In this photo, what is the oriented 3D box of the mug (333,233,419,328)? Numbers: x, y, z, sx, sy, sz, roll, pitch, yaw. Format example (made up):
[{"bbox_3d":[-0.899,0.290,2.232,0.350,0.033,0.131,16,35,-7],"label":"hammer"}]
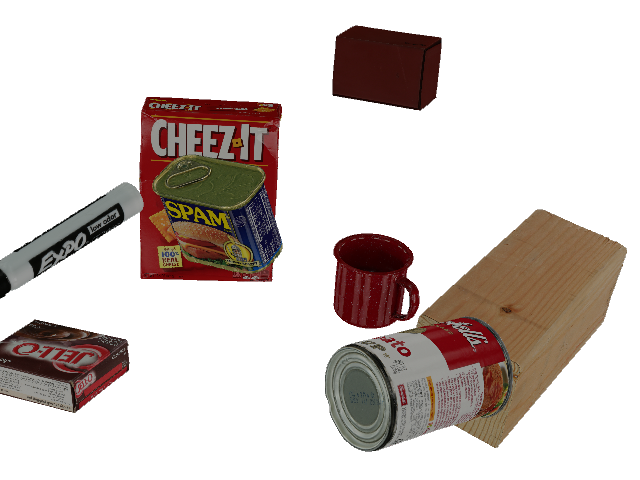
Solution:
[{"bbox_3d":[0.067,0.054,1.245,0.117,0.081,0.093,27,36,33],"label":"mug"}]

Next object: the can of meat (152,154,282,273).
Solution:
[{"bbox_3d":[-0.089,-0.022,0.948,0.102,0.084,0.057,12,47,30],"label":"can of meat"}]

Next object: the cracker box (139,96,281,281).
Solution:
[{"bbox_3d":[-0.133,-0.058,1.286,0.164,0.214,0.072,3,22,-4],"label":"cracker box"}]

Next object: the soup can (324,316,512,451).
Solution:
[{"bbox_3d":[0.062,0.090,0.675,0.102,0.068,0.069,-9,5,-36],"label":"soup can"}]

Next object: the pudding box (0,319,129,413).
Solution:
[{"bbox_3d":[-0.251,0.117,1.005,0.114,0.039,0.089,7,22,23],"label":"pudding box"}]

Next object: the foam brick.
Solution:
[{"bbox_3d":[0.054,-0.143,0.877,0.078,0.051,0.052,13,25,19],"label":"foam brick"}]

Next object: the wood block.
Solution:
[{"bbox_3d":[0.165,0.065,0.891,0.091,0.090,0.205,27,39,26],"label":"wood block"}]

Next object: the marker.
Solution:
[{"bbox_3d":[-0.143,0.004,0.566,0.020,0.020,0.120,0,29,45],"label":"marker"}]
